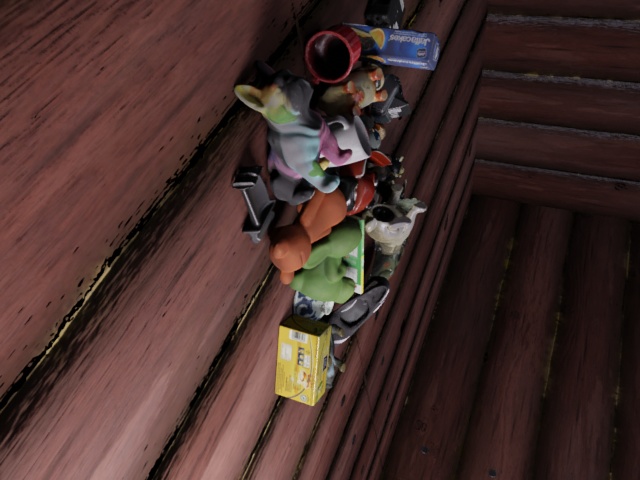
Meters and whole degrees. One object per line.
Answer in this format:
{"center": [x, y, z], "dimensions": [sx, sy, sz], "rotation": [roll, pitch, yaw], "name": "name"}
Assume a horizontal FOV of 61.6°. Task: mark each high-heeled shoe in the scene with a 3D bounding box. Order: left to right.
{"center": [0.076, 0.188, 1.291], "dimensions": [0.248, 0.086, 0.145], "rotation": [-52, -172, -7], "name": "high-heeled shoe"}

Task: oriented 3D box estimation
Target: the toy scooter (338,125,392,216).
{"center": [0.091, -0.137, 1.092], "dimensions": [0.135, 0.075, 0.183], "rotation": [6, 92, -45], "name": "toy scooter"}

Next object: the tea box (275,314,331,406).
{"center": [-0.037, 0.256, 1.155], "dimensions": [0.068, 0.098, 0.169], "rotation": [-33, 133, -61], "name": "tea box"}

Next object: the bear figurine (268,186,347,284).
{"center": [-0.042, -0.026, 1.000], "dimensions": [0.196, 0.132, 0.120], "rotation": [-46, 144, -23], "name": "bear figurine"}

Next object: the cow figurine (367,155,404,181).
{"center": [0.196, -0.202, 1.492], "dimensions": [0.167, 0.098, 0.068], "rotation": [-33, 125, -61], "name": "cow figurine"}

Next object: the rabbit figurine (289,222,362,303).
{"center": [0.011, 0.028, 1.106], "dimensions": [0.159, 0.121, 0.170], "rotation": [13, 118, -36], "name": "rabbit figurine"}

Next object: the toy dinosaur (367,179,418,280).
{"center": [0.187, 0.001, 1.471], "dimensions": [0.192, 0.131, 0.405], "rotation": [108, 1, -51], "name": "toy dinosaur"}

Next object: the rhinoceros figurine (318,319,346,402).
{"center": [-0.004, 0.279, 1.249], "dimensions": [0.073, 0.112, 0.190], "rotation": [24, 67, -52], "name": "rhinoceros figurine"}

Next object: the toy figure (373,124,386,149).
{"center": [0.132, -0.259, 1.359], "dimensions": [0.064, 0.058, 0.154], "rotation": [-45, -175, 39], "name": "toy figure"}

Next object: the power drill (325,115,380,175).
{"center": [0.052, -0.170, 1.155], "dimensions": [0.231, 0.086, 0.207], "rotation": [56, 49, -53], "name": "power drill"}

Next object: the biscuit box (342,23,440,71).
{"center": [0.139, -0.392, 1.092], "dimensions": [0.063, 0.203, 0.059], "rotation": [5, 99, -68], "name": "biscuit box"}

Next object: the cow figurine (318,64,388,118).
{"center": [0.066, -0.303, 1.082], "dimensions": [0.195, 0.127, 0.085], "rotation": [-42, 126, -41], "name": "cow figurine"}

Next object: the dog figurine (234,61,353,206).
{"center": [-0.059, -0.174, 0.870], "dimensions": [0.219, 0.192, 0.108], "rotation": [48, 52, -23], "name": "dog figurine"}

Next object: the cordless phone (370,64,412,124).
{"center": [0.141, -0.368, 1.232], "dimensions": [0.146, 0.089, 0.184], "rotation": [-12, 86, -76], "name": "cordless phone"}

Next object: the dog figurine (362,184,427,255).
{"center": [0.148, -0.014, 1.261], "dimensions": [0.172, 0.121, 0.190], "rotation": [-18, 144, -28], "name": "dog figurine"}

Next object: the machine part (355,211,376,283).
{"center": [0.075, 0.012, 1.320], "dimensions": [0.201, 0.087, 0.201], "rotation": [6, 94, -69], "name": "machine part"}

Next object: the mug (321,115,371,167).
{"center": [0.027, -0.179, 0.989], "dimensions": [0.109, 0.107, 0.081], "rotation": [36, 41, -55], "name": "mug"}

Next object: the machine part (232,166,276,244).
{"center": [-0.106, -0.060, 0.887], "dimensions": [0.084, 0.039, 0.138], "rotation": [-57, 153, -33], "name": "machine part"}

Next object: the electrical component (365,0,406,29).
{"center": [0.152, -0.522, 1.257], "dimensions": [0.114, 0.058, 0.134], "rotation": [46, 59, -63], "name": "electrical component"}
